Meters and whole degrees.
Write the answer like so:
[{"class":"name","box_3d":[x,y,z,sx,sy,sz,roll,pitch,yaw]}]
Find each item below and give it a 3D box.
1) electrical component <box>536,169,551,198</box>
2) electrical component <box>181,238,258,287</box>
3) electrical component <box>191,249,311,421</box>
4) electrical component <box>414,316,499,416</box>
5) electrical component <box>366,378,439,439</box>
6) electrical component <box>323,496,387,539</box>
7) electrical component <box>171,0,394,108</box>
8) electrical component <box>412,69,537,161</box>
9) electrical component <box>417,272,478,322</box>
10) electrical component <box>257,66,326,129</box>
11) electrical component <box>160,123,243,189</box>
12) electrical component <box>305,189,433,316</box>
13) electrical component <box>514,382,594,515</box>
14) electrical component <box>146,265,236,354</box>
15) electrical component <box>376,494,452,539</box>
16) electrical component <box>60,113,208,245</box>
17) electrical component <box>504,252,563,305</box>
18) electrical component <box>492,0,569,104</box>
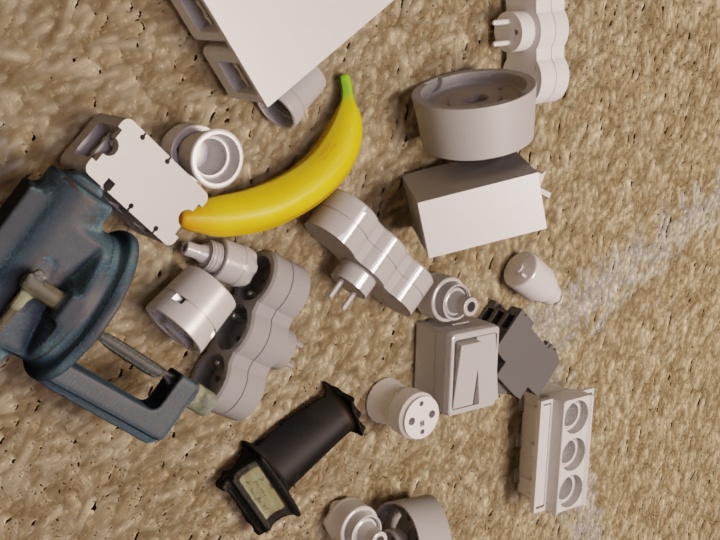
[{"class":"electrical component","box_3d":[0.137,-0.075,1.024,0.081,0.042,0.063,19,93,-38]},{"class":"electrical component","box_3d":[-0.113,-0.009,0.853,0.061,0.035,0.035,20,89,-37]},{"class":"electrical component","box_3d":[-0.078,0.059,0.886,0.074,0.052,0.138,29,84,-38]},{"class":"electrical component","box_3d":[0.093,0.096,1.021,0.062,0.061,0.096,-8,106,-36]},{"class":"electrical component","box_3d":[0.039,0.128,0.991,0.045,0.055,0.045,-10,108,-35]},{"class":"electrical component","box_3d":[-0.001,0.236,0.983,0.043,0.062,0.043,-10,107,-35]},{"class":"electrical component","box_3d":[-0.047,-0.226,0.832,0.186,0.060,0.105,-44,124,-20]},{"class":"electrical component","box_3d":[0.102,-0.131,0.944,0.108,0.108,0.060,-26,122,-30]},{"class":"electrical component","box_3d":[0.082,0.027,0.994,0.043,0.062,0.043,-10,107,-35]},{"class":"electrical component","box_3d":[-0.054,-0.142,0.861,0.046,0.040,0.040,-51,126,-24]},{"class":"electrical component","box_3d":[-0.121,-0.087,0.814,0.045,0.055,0.045,-11,108,-35]},{"class":"electrical component","box_3d":[0.000,0.000,0.930,0.138,0.052,0.073,45,73,-36]},{"class":"electrical component","box_3d":[0.202,0.183,1.124,0.079,0.063,0.121,-8,106,-36]},{"class":"electrical component","box_3d":[-0.130,0.030,0.838,0.047,0.055,0.055,-51,126,-21]},{"class":"electrical component","box_3d":[0.052,0.262,1.011,0.064,0.099,0.099,4,99,-32]},{"class":"electrical component","box_3d":[-0.166,-0.067,0.784,0.050,0.056,0.089,-54,127,-14]},{"class":"electrical component","box_3d":[0.178,0.013,1.077,0.078,0.040,0.040,35,80,-38]},{"class":"electrical component","box_3d":[0.149,-0.220,0.988,0.074,0.052,0.138,-14,109,-34]}]
